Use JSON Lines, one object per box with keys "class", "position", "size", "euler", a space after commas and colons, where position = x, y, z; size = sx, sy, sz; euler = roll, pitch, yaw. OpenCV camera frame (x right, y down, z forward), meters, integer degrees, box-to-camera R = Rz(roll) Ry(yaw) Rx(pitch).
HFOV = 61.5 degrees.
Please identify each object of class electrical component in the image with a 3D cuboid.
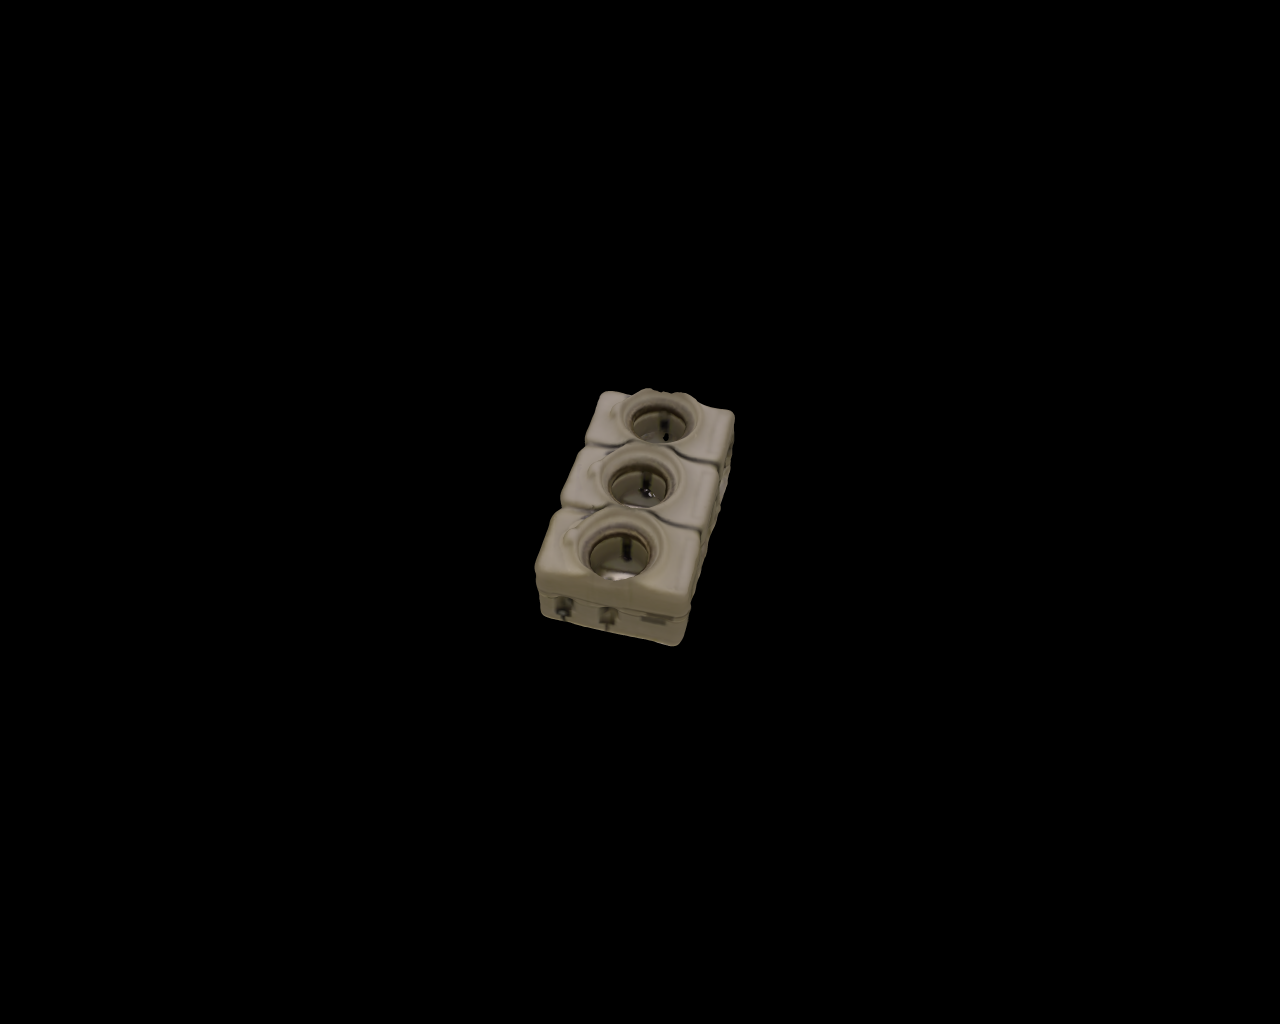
{"class": "electrical component", "position": [0.001, -0.003, 0.650], "size": [0.089, 0.150, 0.061], "euler": [11, -39, 9]}
